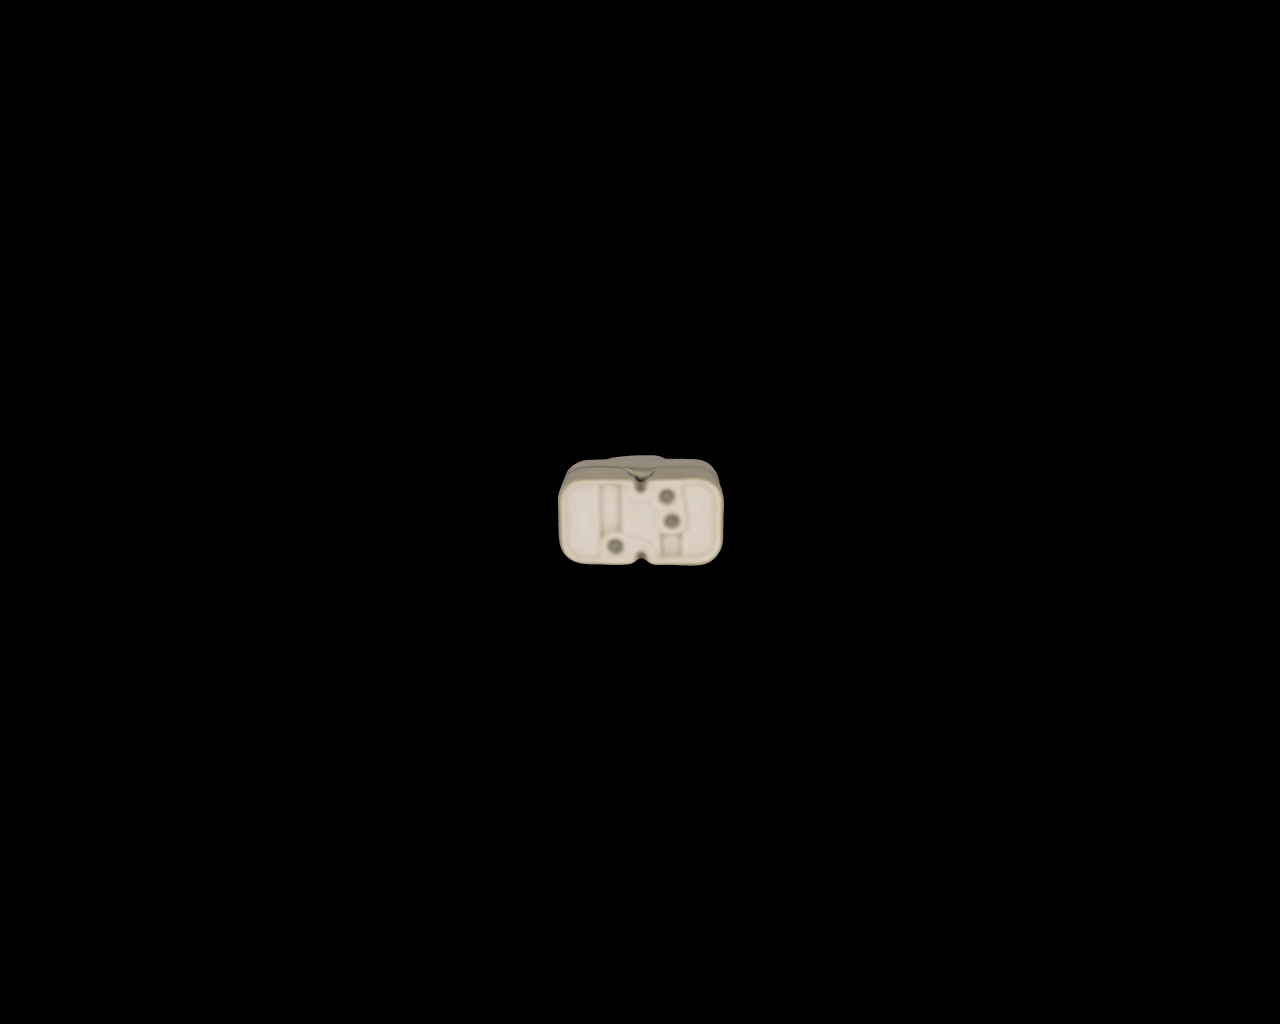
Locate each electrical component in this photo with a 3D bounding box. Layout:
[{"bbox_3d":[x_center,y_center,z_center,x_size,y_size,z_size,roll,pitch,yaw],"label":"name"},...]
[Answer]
[{"bbox_3d":[0.001,-0.003,0.650,0.095,0.053,0.059,0,17,0],"label":"electrical component"}]
